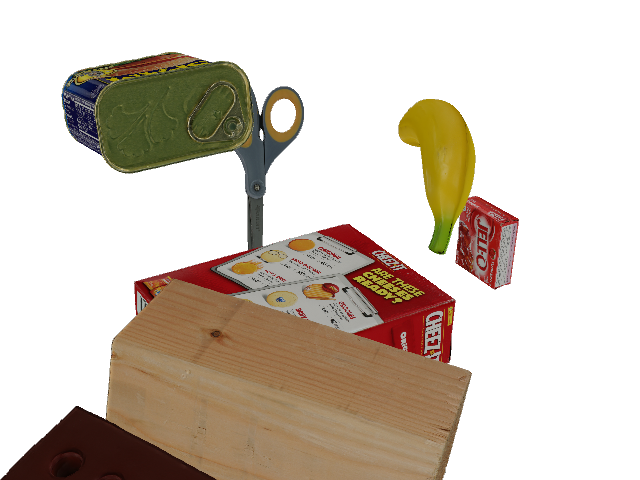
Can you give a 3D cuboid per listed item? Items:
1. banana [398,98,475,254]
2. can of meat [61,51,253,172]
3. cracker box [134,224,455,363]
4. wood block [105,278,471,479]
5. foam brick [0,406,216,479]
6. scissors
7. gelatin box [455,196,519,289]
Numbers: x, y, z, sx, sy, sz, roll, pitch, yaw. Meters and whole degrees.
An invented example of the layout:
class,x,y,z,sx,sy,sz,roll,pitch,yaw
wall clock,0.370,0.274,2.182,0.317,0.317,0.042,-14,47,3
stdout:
class,x,y,z,sx,sy,sz,roll,pitch,yaw
banana,0.082,-0.067,0.783,0.037,0.070,0.198,26,26,-14
can of meat,-0.107,-0.086,0.684,0.101,0.057,0.084,-16,22,-26
cracker box,-0.023,0.070,0.879,0.213,0.072,0.164,-15,31,-27
wood block,-0.021,0.107,0.671,0.206,0.090,0.090,17,29,13
foam brick,-0.084,0.115,0.435,0.078,0.051,0.052,21,45,25
scissors,-0.047,-0.064,1.041,0.096,0.202,0.016,-17,7,-18
gelatin box,0.195,0.002,1.258,0.030,0.089,0.073,-16,33,-28
